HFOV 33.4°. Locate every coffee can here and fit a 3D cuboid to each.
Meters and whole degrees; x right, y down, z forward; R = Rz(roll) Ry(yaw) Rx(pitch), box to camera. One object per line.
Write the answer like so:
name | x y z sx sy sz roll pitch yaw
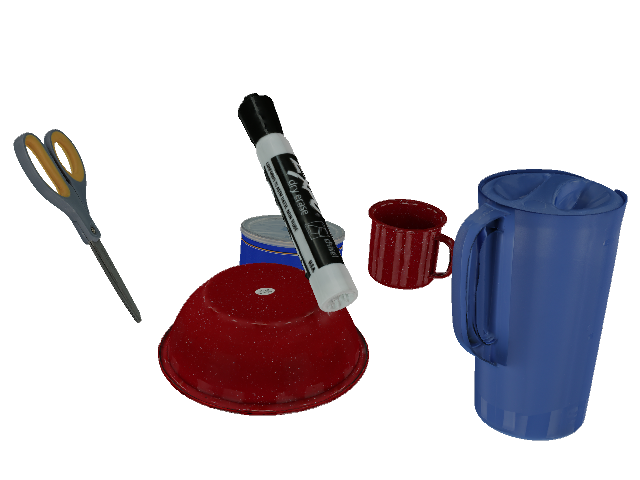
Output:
coffee can | -0.032 0.054 1.062 0.103 0.140 0.103 4 15 -1

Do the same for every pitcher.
pitcher | 0.198 0.063 1.003 0.149 0.243 0.145 5 21 9

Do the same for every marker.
marker | -0.013 -0.022 0.508 0.020 0.121 0.020 -19 -27 -10

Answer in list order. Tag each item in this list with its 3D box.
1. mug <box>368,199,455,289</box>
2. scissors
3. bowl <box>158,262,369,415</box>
mug | 0.110 0.009 1.264 0.117 0.081 0.093 18 28 27
scissors | -0.217 -0.023 1.002 0.016 0.201 0.096 -24 26 19
bowl | -0.042 0.062 0.805 0.162 0.055 0.162 2 28 -1
